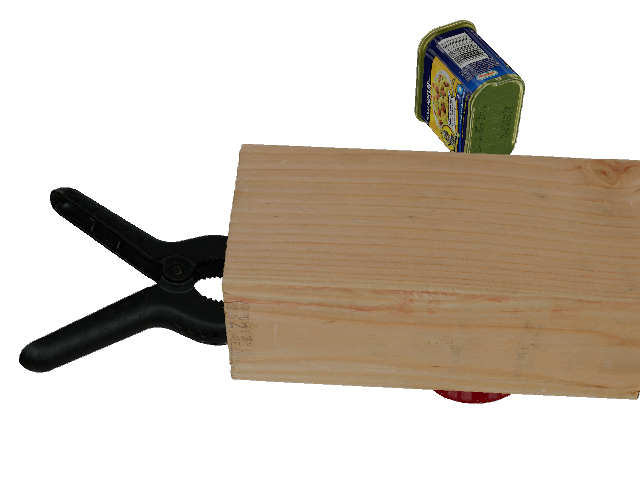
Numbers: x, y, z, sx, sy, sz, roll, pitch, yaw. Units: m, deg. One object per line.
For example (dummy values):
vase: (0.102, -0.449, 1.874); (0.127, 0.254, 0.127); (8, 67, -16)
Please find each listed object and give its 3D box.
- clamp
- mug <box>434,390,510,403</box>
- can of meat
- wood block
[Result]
clamp: (-0.114, 0.025, 0.796); (0.209, 0.164, 0.036); (0, -40, -13)
mug: (0.123, 0.071, 0.791); (0.117, 0.081, 0.093); (24, 42, 39)
can of meat: (0.126, -0.120, 0.905); (0.057, 0.102, 0.084); (-20, 49, -16)
wood block: (0.059, 0.016, 0.538); (0.206, 0.091, 0.090); (2, -38, 2)
